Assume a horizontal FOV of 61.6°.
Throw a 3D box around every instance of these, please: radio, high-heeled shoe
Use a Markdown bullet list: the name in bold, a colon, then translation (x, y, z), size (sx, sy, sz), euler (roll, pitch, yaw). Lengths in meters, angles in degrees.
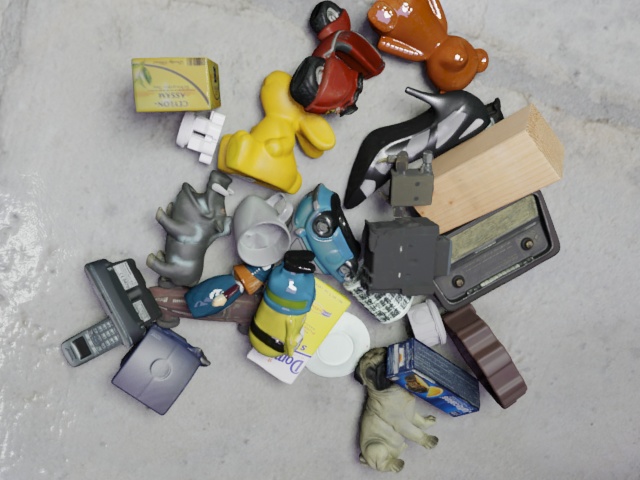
- **radio**: translation (0.273, 0.013, 0.902), size (0.230, 0.073, 0.131), euler (-29, 106, 3)
- **high-heeled shoe**: translation (0.146, -0.129, 0.839), size (0.145, 0.086, 0.248), euler (20, 124, -17)

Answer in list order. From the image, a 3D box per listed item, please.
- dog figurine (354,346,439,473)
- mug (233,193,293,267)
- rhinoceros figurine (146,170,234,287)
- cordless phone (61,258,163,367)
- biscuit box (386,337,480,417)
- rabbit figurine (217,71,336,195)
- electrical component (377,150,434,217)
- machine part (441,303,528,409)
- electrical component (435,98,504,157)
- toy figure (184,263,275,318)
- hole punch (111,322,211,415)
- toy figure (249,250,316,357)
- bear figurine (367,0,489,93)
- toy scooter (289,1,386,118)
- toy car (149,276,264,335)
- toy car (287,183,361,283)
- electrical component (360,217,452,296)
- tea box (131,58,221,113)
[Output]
- **dog figurine**: translation (0.099, 0.302, 0.965), size (0.172, 0.121, 0.190), euler (-38, 92, 2)
- **mug**: translation (-0.090, -0.031, 0.830), size (0.080, 0.107, 0.109), euler (26, 111, -34)
- **rhinoceros figurine**: translation (-0.196, -0.020, 0.837), size (0.112, 0.073, 0.190), euler (21, 93, 0)
- **cordless phone**: translation (-0.364, 0.120, 0.867), size (0.184, 0.089, 0.146), euler (-28, 91, 23)
- **biscuit box**: translation (0.200, 0.241, 0.929), size (0.059, 0.063, 0.202), euler (-28, 129, 37)
- **rabbit figurine**: translation (-0.059, -0.164, 0.804), size (0.162, 0.122, 0.173), euler (15, 85, -12)
- **electrical component**: translation (0.126, -0.085, 0.791), size (0.078, 0.045, 0.102), euler (-8, 124, 3)
- **machine part**: translation (0.276, 0.193, 0.905), size (0.056, 0.179, 0.179), euler (-32, 106, 2)
- **electrical component**: translation (0.242, -0.166, 0.858), size (0.119, 0.048, 0.074), euler (-24, 107, 31)
- **toy figure**: translation (-0.137, 0.069, 0.849), size (0.154, 0.064, 0.057), euler (-27, 148, -11)
- **hole punch**: translation (-0.271, 0.214, 0.900), size (0.142, 0.092, 0.116), euler (38, 95, -10)
- **toy figure**: translation (-0.056, 0.099, 0.830), size (0.089, 0.082, 0.180), euler (21, 117, 16)
- **bear figurine**: translation (0.163, -0.290, 0.781), size (0.196, 0.132, 0.120), euler (43, 97, -9)
- **toy scooter**: translation (0.035, -0.250, 0.789), size (0.135, 0.075, 0.184), euler (24, 68, -28)
- **toy car**: translation (-0.185, 0.109, 0.897), size (0.202, 0.053, 0.089), euler (6, 108, -9)
- **toy car**: translation (-0.002, -0.003, 0.862), size (0.103, 0.109, 0.161), euler (-18, 115, 17)
- **electrical component**: translation (0.132, 0.024, 0.819), size (0.134, 0.058, 0.114), euler (-3, 109, -9)
- **tea box**: translation (-0.192, -0.213, 0.743), size (0.098, 0.170, 0.068), euler (-2, 104, -4)
